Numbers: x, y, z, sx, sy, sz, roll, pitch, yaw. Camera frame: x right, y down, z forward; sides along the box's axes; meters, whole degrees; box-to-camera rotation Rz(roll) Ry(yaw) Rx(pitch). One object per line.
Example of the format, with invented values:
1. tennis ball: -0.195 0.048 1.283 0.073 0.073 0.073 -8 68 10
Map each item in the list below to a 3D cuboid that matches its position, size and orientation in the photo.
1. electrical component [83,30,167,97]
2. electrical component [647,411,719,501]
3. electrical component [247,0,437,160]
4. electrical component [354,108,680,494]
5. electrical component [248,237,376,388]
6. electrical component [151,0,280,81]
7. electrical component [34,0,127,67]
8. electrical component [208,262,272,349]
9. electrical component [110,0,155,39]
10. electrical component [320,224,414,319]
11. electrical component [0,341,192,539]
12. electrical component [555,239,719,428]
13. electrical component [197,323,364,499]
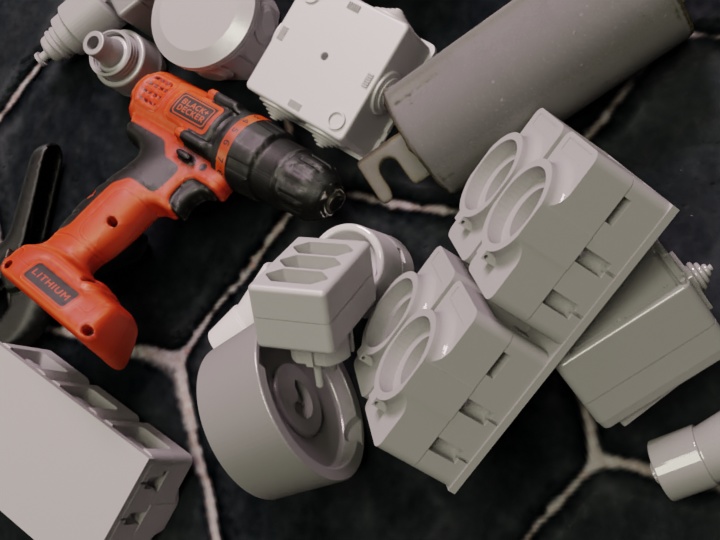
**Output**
1. electrical component: -0.169 -0.149 0.758 0.043 0.062 0.043 -5 78 23
2. electrical component: 0.188 0.097 0.573 0.065 0.044 0.044 -26 71 22
3. electrical component: -0.014 -0.130 0.696 0.100 0.048 0.099 33 94 25
4. electrical component: 0.072 0.011 0.583 0.060 0.105 0.186 31 104 -17
5. electrical component: -0.023 0.030 0.614 0.047 0.065 0.076 5 118 23
6. electrical component: -0.098 -0.170 0.738 0.080 0.051 0.080 -4 79 22
7. electrical component: -0.208 -0.178 0.792 0.078 0.040 0.040 -36 69 14
8. electrical component: -0.066 0.033 0.693 0.065 0.044 0.044 -45 67 15
9. electrical component: -0.143 -0.218 0.768 0.077 0.047 0.065 -34 69 14
10. electrical component: 0.000 0.000 0.667 0.055 0.047 0.055 -4 79 22
11. electrical component: -0.197 0.124 0.720 0.150 0.062 0.089 30 93 25
12. electrical component: 0.152 0.032 0.580 0.096 0.061 0.061 -35 113 12
13. electrical component: -0.052 0.084 0.644 0.060 0.108 0.108 -26 71 23
